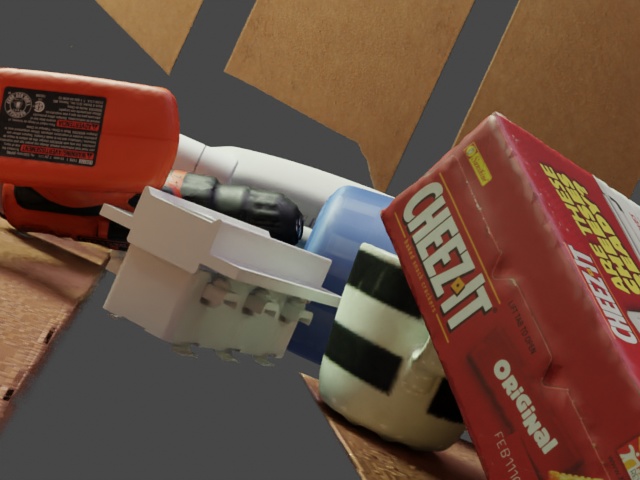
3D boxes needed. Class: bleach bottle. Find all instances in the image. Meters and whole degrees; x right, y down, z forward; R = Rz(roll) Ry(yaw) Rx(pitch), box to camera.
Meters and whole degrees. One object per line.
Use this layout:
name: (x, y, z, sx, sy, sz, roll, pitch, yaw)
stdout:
bleach bottle: (-0.042, -0.023, 0.778, 0.250, 0.103, 0.068, 23, 27, -12)

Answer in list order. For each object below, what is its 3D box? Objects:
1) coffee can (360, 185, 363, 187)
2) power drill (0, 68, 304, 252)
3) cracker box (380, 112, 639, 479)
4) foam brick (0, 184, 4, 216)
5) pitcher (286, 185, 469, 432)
coffee can: (-0.006, 0.001, 0.961, 0.102, 0.103, 0.140, 23, -8, -22)
power drill: (-0.102, -0.031, 0.587, 0.184, 0.057, 0.187, 5, -13, 2)
cracker box: (0.134, 0.063, 0.425, 0.213, 0.072, 0.164, 23, 36, -42)
foam brick: (-0.188, -0.049, 0.722, 0.052, 0.078, 0.051, 20, 4, -46)
pitcher: (0.107, 0.048, 0.628, 0.243, 0.149, 0.145, 20, 4, 5)
